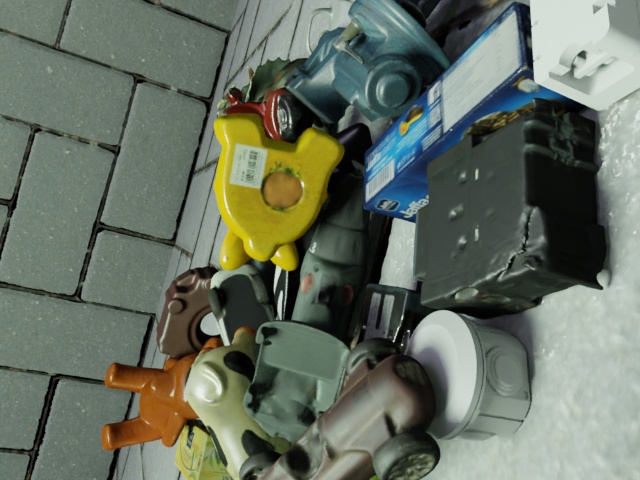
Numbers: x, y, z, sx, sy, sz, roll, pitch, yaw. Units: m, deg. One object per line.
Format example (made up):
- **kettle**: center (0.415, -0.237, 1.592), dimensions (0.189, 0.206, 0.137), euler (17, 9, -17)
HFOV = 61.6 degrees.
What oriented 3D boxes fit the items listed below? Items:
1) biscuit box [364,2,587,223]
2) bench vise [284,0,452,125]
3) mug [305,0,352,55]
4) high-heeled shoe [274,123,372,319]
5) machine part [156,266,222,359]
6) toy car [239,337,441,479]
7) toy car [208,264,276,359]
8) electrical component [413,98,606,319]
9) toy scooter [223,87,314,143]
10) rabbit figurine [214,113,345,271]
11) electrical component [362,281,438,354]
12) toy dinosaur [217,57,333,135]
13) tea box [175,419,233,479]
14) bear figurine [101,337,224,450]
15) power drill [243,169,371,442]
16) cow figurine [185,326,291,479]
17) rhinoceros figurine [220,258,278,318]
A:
- **biscuit box**: center (0.106, -0.082, 0.417), dimensions (0.202, 0.063, 0.059), euler (138, 141, -57)
- **bench vise**: center (0.077, -0.211, 0.522), dimensions (0.240, 0.129, 0.224), euler (-47, 18, 13)
- **mug**: center (0.035, -0.234, 0.660), dimensions (0.081, 0.109, 0.107), euler (-129, 43, -60)
- **high-heeled shoe**: center (-0.001, -0.002, 0.598), dimensions (0.248, 0.086, 0.145), euler (112, 170, -50)
- **machine part**: center (-0.156, 0.128, 0.807), dimensions (0.056, 0.179, 0.179), euler (38, 112, 65)
- **toy car**: center (-0.002, 0.150, 0.357), dimensions (0.202, 0.053, 0.089), euler (-49, 33, 23)
- **toy car**: center (-0.080, 0.120, 0.641), dimensions (0.056, 0.073, 0.202), euler (89, 161, -61)
- **electrical component**: center (0.113, -0.011, 0.356), dimensions (0.134, 0.058, 0.115), euler (-36, 41, 59)
- **toy scooter**: center (-0.075, -0.122, 0.687), dimensions (0.135, 0.075, 0.183), euler (37, 136, 26)
- **rabbit figurine**: center (-0.051, -0.047, 0.559), dimensions (0.173, 0.122, 0.162), euler (-140, 51, -71)
- **electrical component**: center (0.071, 0.056, 0.434), dimensions (0.075, 0.048, 0.119), euler (-172, 95, -69)
- **toy dinosaur**: center (-0.044, -0.219, 0.846), dimensions (0.405, 0.131, 0.192), euler (5, 81, 63)
- **tea box**: center (-0.132, 0.290, 0.727), dimensions (0.169, 0.098, 0.068), euler (156, 127, -67)
- **bear figurine**: center (-0.197, 0.198, 0.685), dimensions (0.196, 0.132, 0.120), euler (-41, 49, 54)
- **power drill**: center (-0.002, 0.062, 0.495), dimensions (0.207, 0.086, 0.231), euler (-79, 2, -69)
- **cow figurine**: center (-0.064, 0.194, 0.520), dimensions (0.085, 0.194, 0.127), euler (-26, 4, 11)
- **rhinoceros figurine**: center (-0.082, 0.043, 0.753), dimensions (0.073, 0.112, 0.190), euler (-34, 37, 58)
